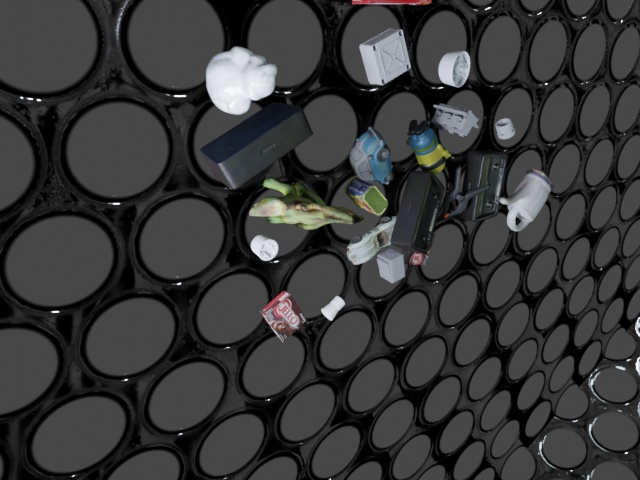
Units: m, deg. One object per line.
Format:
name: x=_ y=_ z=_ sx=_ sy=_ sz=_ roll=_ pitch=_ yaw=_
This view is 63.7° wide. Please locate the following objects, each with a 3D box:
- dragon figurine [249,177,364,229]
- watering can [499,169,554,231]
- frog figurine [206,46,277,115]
dragon figurine: x=0.004 y=-0.063 z=1.244 sx=0.410 sy=0.245 sz=0.121 roll=5 pitch=101 yaw=-35
watering can: x=0.718 y=-0.150 z=1.799 sx=0.224 sy=0.105 sz=0.344 roll=-59 pitch=146 yaw=-1
frog figurine: x=-0.162 y=-0.326 z=1.065 sx=0.122 sy=0.161 sz=0.136 roll=7 pitch=104 yaw=-36
